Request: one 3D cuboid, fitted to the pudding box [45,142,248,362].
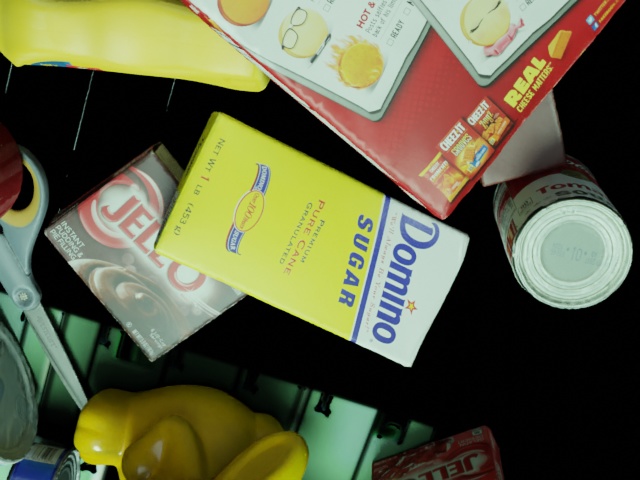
[{"bbox_3d":[-0.106,0.007,0.687,0.090,0.039,0.113,-35,104,12],"label":"pudding box"}]

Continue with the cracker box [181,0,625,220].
[{"bbox_3d":[0.030,-0.141,0.536,0.213,0.072,0.164,38,92,-20],"label":"cracker box"}]

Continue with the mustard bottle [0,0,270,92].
[{"bbox_3d":[-0.122,-0.124,0.613,0.191,0.096,0.058,6,110,1],"label":"mustard bottle"}]

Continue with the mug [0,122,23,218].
[{"bbox_3d":[-0.240,-0.039,0.640,0.117,0.081,0.093,11,105,-1],"label":"mug"}]

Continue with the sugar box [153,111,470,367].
[{"bbox_3d":[-0.004,0.001,0.654,0.176,0.048,0.093,25,92,-12],"label":"sugar box"}]

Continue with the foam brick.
[{"bbox_3d":[0.112,-0.080,0.638,0.053,0.051,0.078,-13,108,7],"label":"foam brick"}]

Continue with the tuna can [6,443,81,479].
[{"bbox_3d":[-0.192,0.183,0.729,0.034,0.086,0.086,11,109,1],"label":"tuna can"}]

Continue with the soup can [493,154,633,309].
[{"bbox_3d":[0.142,-0.008,0.634,0.068,0.102,0.068,1,109,3],"label":"soup can"}]

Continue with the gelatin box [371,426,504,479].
[{"bbox_3d":[0.079,0.165,0.713,0.089,0.073,0.030,-21,107,10],"label":"gelatin box"}]

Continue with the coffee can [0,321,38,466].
[{"bbox_3d":[-0.273,0.115,0.701,0.140,0.102,0.103,-18,107,9],"label":"coffee can"}]

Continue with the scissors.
[{"bbox_3d":[-0.186,0.020,0.709,0.096,0.016,0.201,-35,104,14],"label":"scissors"}]
